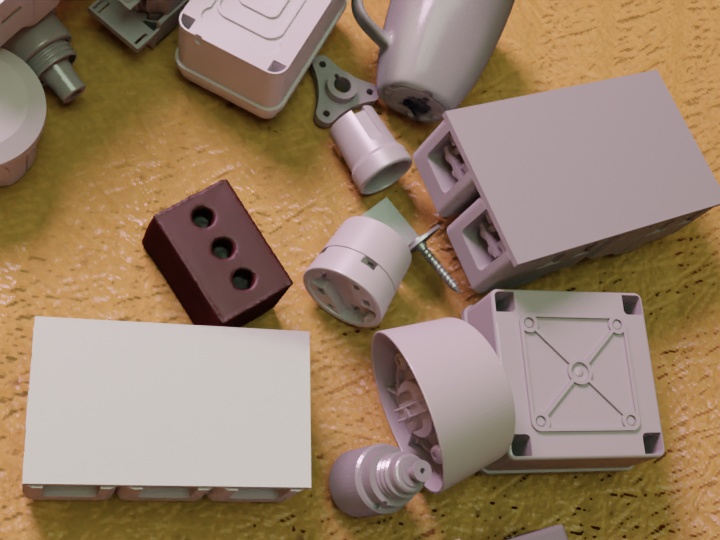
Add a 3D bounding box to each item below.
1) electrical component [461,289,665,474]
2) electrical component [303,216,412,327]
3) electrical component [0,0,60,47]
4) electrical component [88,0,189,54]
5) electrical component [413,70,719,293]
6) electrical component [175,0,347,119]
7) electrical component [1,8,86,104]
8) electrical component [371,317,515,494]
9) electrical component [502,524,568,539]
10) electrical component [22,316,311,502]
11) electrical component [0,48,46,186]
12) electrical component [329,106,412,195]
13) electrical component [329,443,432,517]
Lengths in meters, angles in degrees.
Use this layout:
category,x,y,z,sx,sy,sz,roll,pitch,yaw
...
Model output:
category,x,y,z,sx,sy,sz,roll,pitch,yaw
electrical component,0.126,0.071,0.680,0.109,0.056,0.108,2,70,-17
electrical component,0.000,0.000,0.667,0.055,0.055,0.047,34,61,-3
electrical component,-0.187,-0.227,0.624,0.105,0.060,0.186,42,69,-3
electrical component,-0.130,-0.183,0.686,0.042,0.064,0.081,40,64,-1
electrical component,0.138,-0.060,0.716,0.186,0.060,0.105,-15,74,-30
electrical component,-0.062,-0.165,0.700,0.078,0.057,0.113,28,65,2
electrical component,-0.194,-0.131,0.659,0.048,0.048,0.062,-40,93,-25
electrical component,0.043,0.077,0.628,0.064,0.099,0.099,-16,77,-28
electrical component,0.085,0.197,0.626,0.083,0.047,0.075,-11,74,-21
electrical component,-0.107,0.080,0.599,0.150,0.061,0.089,4,70,-16
electrical component,-0.226,-0.088,0.628,0.080,0.051,0.080,6,69,-16
electrical component,0.006,-0.079,0.706,0.040,0.040,0.046,-25,74,-24
electrical component,0.014,0.120,0.618,0.040,0.078,0.040,10,70,-29
